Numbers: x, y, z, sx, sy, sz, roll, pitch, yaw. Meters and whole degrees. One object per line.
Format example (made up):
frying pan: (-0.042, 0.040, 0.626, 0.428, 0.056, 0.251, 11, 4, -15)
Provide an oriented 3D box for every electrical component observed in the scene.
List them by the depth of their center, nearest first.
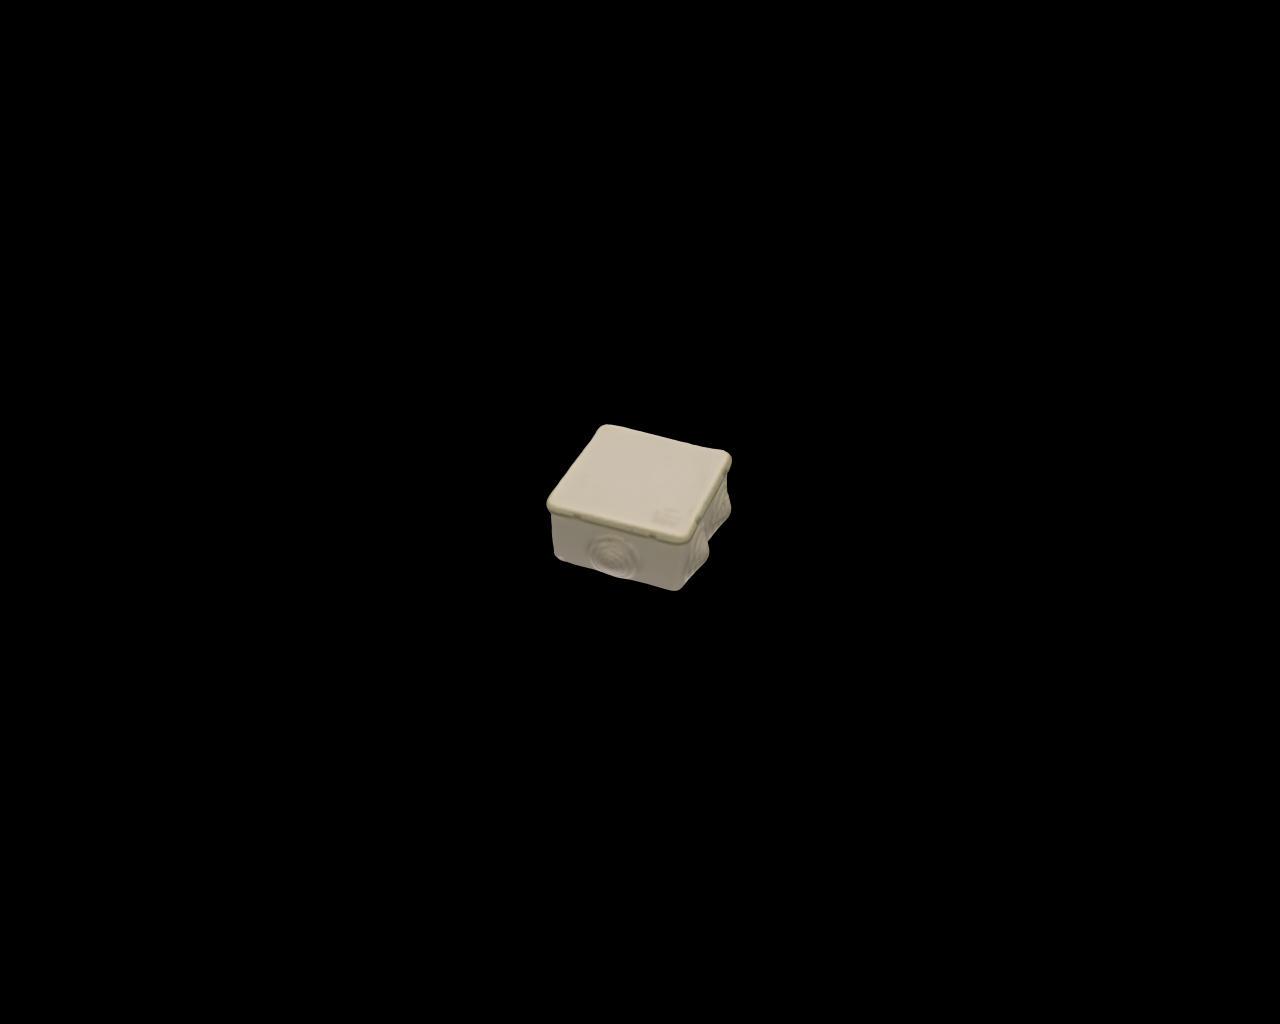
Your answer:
electrical component: (0.001, -0.003, 0.650, 0.100, 0.048, 0.100, 14, 42, 16)
